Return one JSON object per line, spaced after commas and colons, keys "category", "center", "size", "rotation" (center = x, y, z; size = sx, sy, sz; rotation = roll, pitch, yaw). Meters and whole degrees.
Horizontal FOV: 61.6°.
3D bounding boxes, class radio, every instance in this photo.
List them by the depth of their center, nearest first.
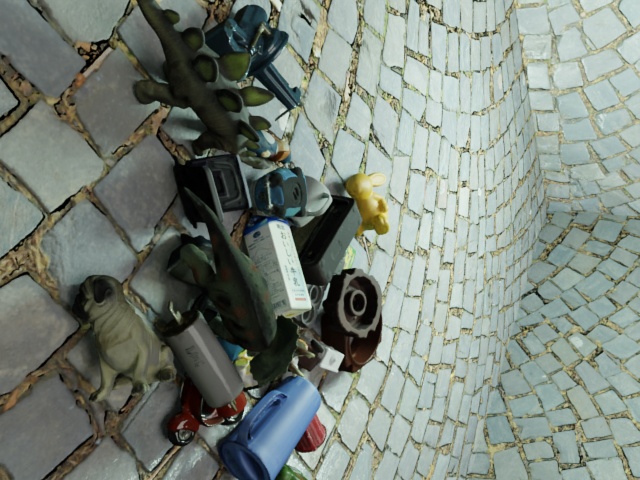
{"category": "radio", "center": [-0.003, -0.004, 1.251], "size": [0.229, 0.131, 0.073], "rotation": [-60, 141, -30]}

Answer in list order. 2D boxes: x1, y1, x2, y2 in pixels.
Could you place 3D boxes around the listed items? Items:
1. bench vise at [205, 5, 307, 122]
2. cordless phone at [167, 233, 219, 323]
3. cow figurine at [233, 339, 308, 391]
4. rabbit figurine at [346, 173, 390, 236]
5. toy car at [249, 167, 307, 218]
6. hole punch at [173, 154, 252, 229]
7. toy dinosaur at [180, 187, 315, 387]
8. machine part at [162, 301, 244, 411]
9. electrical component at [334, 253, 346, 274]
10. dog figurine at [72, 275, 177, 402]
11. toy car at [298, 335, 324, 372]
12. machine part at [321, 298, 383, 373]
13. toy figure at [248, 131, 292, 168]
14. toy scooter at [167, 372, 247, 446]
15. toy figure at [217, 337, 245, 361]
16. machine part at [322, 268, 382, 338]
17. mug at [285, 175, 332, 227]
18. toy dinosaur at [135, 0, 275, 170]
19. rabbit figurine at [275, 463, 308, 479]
{"category": "bench vise", "center": [-0.108, -0.329, 1.026], "size": [0.240, 0.129, 0.224], "rotation": [44, 31, -36]}
{"category": "cordless phone", "center": [-0.227, 0.092, 0.992], "size": [0.146, 0.089, 0.184], "rotation": [33, 75, -53]}
{"category": "cow figurine", "center": [-0.105, 0.272, 1.155], "size": [0.167, 0.068, 0.098], "rotation": [-10, 115, -19]}
{"category": "rabbit figurine", "center": [0.126, -0.114, 1.429], "size": [0.173, 0.122, 0.162], "rotation": [57, 46, -42]}
{"category": "toy car", "center": [-0.096, -0.094, 1.124], "size": [0.161, 0.103, 0.109], "rotation": [-24, 110, -61]}
{"category": "hole punch", "center": [-0.194, -0.094, 0.970], "size": [0.092, 0.116, 0.142], "rotation": [-34, 121, -40]}
{"category": "toy dinosaur", "center": [-0.127, 0.107, 0.913], "size": [0.131, 0.192, 0.404], "rotation": [-43, 139, -25]}
{"category": "machine part", "center": [-0.206, 0.211, 0.955], "size": [0.079, 0.079, 0.243], "rotation": [-46, 119, -42]}
{"category": "electrical component", "center": [0.041, 0.068, 1.398], "size": [0.063, 0.021, 0.094], "rotation": [26, 77, -54]}
{"category": "dog figurine", "center": [-0.311, 0.146, 0.877], "size": [0.172, 0.121, 0.190], "rotation": [62, 17, -86]}
{"category": "toy car", "center": [-0.070, 0.230, 1.226], "size": [0.089, 0.053, 0.202], "rotation": [-47, 123, -8]}
{"category": "machine part", "center": [0.093, 0.245, 1.473], "size": [0.201, 0.087, 0.200], "rotation": [-17, 110, -51]}
{"category": "toy figure", "center": [-0.107, -0.192, 1.129], "size": [0.154, 0.058, 0.064], "rotation": [8, 71, -54]}
{"category": "toy scooter", "center": [-0.218, 0.306, 1.047], "size": [0.184, 0.075, 0.135], "rotation": [-11, 103, -49]}
{"category": "toy figure", "center": [-0.170, 0.187, 1.089], "size": [0.180, 0.089, 0.082], "rotation": [-38, 122, -36]}
{"category": "machine part", "center": [0.084, 0.157, 1.346], "size": [0.179, 0.056, 0.179], "rotation": [5, 83, -45]}
{"category": "mug", "center": [-0.029, -0.079, 1.231], "size": [0.107, 0.110, 0.080], "rotation": [-55, 143, -15]}
{"category": "toy dinosaur", "center": [-0.191, -0.255, 0.879], "size": [0.470, 0.199, 0.105], "rotation": [49, 53, -49]}
{"category": "rabbit figurine", "center": [-0.094, 0.621, 1.243], "size": [0.170, 0.121, 0.159], "rotation": [-56, 146, -12]}
